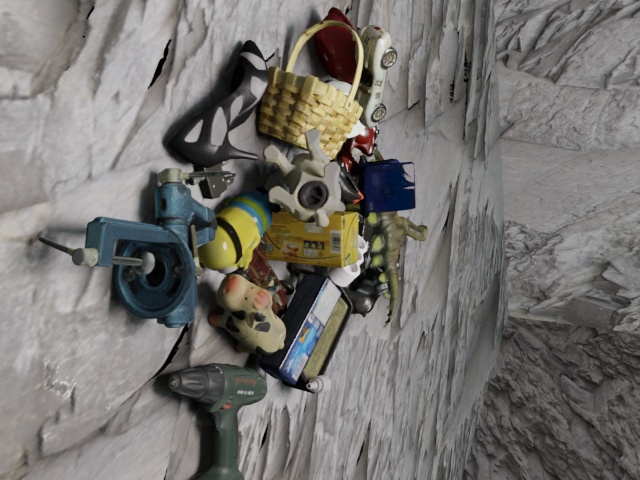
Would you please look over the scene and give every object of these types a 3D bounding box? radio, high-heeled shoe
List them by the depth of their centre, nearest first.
[{"bbox_3d":[-0.161,-0.222,0.838,0.145,0.086,0.249,9,66,-32],"label":"high-heeled shoe"},{"bbox_3d":[-0.015,0.186,1.123,0.229,0.073,0.131,-63,144,-34],"label":"radio"}]

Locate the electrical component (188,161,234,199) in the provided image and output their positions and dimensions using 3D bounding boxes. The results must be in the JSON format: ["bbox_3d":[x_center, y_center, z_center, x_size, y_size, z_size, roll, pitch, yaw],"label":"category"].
[{"bbox_3d":[-0.172,-0.096,0.853,0.094,0.021,0.063,-47,134,-50],"label":"electrical component"}]

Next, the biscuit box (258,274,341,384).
[{"bbox_3d":[-0.036,0.163,1.002,0.059,0.063,0.202,50,58,-37],"label":"biscuit box"}]

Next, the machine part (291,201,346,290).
[{"bbox_3d":[-0.002,-0.003,1.116,0.079,0.079,0.243,46,55,-54],"label":"machine part"}]

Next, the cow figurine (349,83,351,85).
[{"bbox_3d":[0.080,-0.359,1.228,0.098,0.068,0.167,-64,144,-24],"label":"cow figurine"}]

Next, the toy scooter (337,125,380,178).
[{"bbox_3d":[0.093,-0.204,1.227,0.135,0.075,0.183,15,85,-27],"label":"toy scooter"}]

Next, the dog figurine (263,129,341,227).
[{"bbox_3d":[-0.011,-0.081,0.934,0.190,0.121,0.172,53,28,-72],"label":"dog figurine"}]

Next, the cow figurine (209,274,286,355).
[{"bbox_3d":[-0.112,0.126,0.887,0.194,0.127,0.085,64,38,-47],"label":"cow figurine"}]

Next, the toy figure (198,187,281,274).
[{"bbox_3d":[-0.135,-0.023,0.873,0.180,0.082,0.089,-54,127,-36],"label":"toy figure"}]

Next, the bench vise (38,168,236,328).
[{"bbox_3d":[-0.216,0.004,0.687,0.240,0.129,0.223,12,86,-69],"label":"bench vise"}]

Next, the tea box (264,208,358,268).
[{"bbox_3d":[-0.018,-0.007,0.993,0.068,0.170,0.098,-15,109,-58],"label":"tea box"}]

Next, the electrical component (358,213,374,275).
[{"bbox_3d":[0.053,0.005,1.180,0.058,0.115,0.134,28,71,-61],"label":"electrical component"}]

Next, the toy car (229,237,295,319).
[{"bbox_3d":[-0.099,0.079,0.983,0.201,0.053,0.089,63,39,-42],"label":"toy car"}]

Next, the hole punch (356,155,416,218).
[{"bbox_3d":[0.148,-0.118,1.184,0.116,0.092,0.142,-12,110,-22],"label":"hole punch"}]

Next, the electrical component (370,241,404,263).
[{"bbox_3d":[0.176,0.041,1.453,0.047,0.075,0.119,50,54,-53],"label":"electrical component"}]

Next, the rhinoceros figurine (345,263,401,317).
[{"bbox_3d":[0.133,0.111,1.346,0.190,0.112,0.073,-45,130,-39],"label":"rhinoceros figurine"}]

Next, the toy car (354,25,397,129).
[{"bbox_3d":[0.096,-0.307,1.029,0.056,0.074,0.201,-20,141,-24],"label":"toy car"}]

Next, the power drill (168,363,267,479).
[{"bbox_3d":[-0.173,0.301,0.866,0.232,0.086,0.207,14,75,-64],"label":"power drill"}]

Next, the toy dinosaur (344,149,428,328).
[{"bbox_3d":[0.155,-0.030,1.304,0.198,0.105,0.471,-2,74,-36],"label":"toy dinosaur"}]
